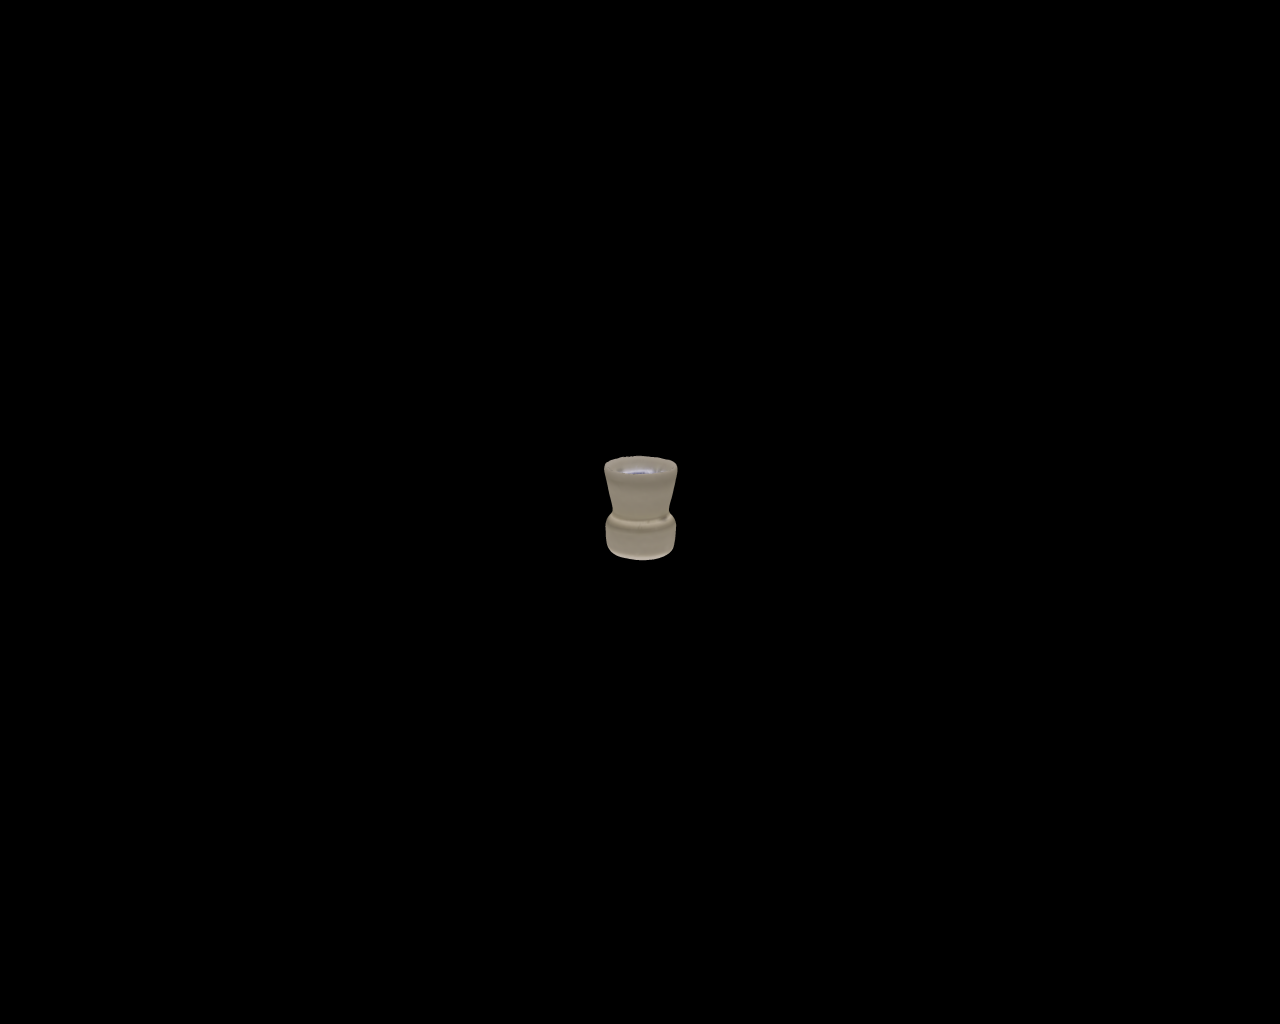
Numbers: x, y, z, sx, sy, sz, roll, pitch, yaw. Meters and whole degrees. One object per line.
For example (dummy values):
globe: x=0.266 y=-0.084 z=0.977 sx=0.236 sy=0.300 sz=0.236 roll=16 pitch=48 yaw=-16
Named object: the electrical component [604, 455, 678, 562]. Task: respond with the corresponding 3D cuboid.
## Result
electrical component: x=0.001 y=-0.003 z=0.650 sx=0.045 sy=0.055 sz=0.045 roll=0 pitch=18 yaw=0
